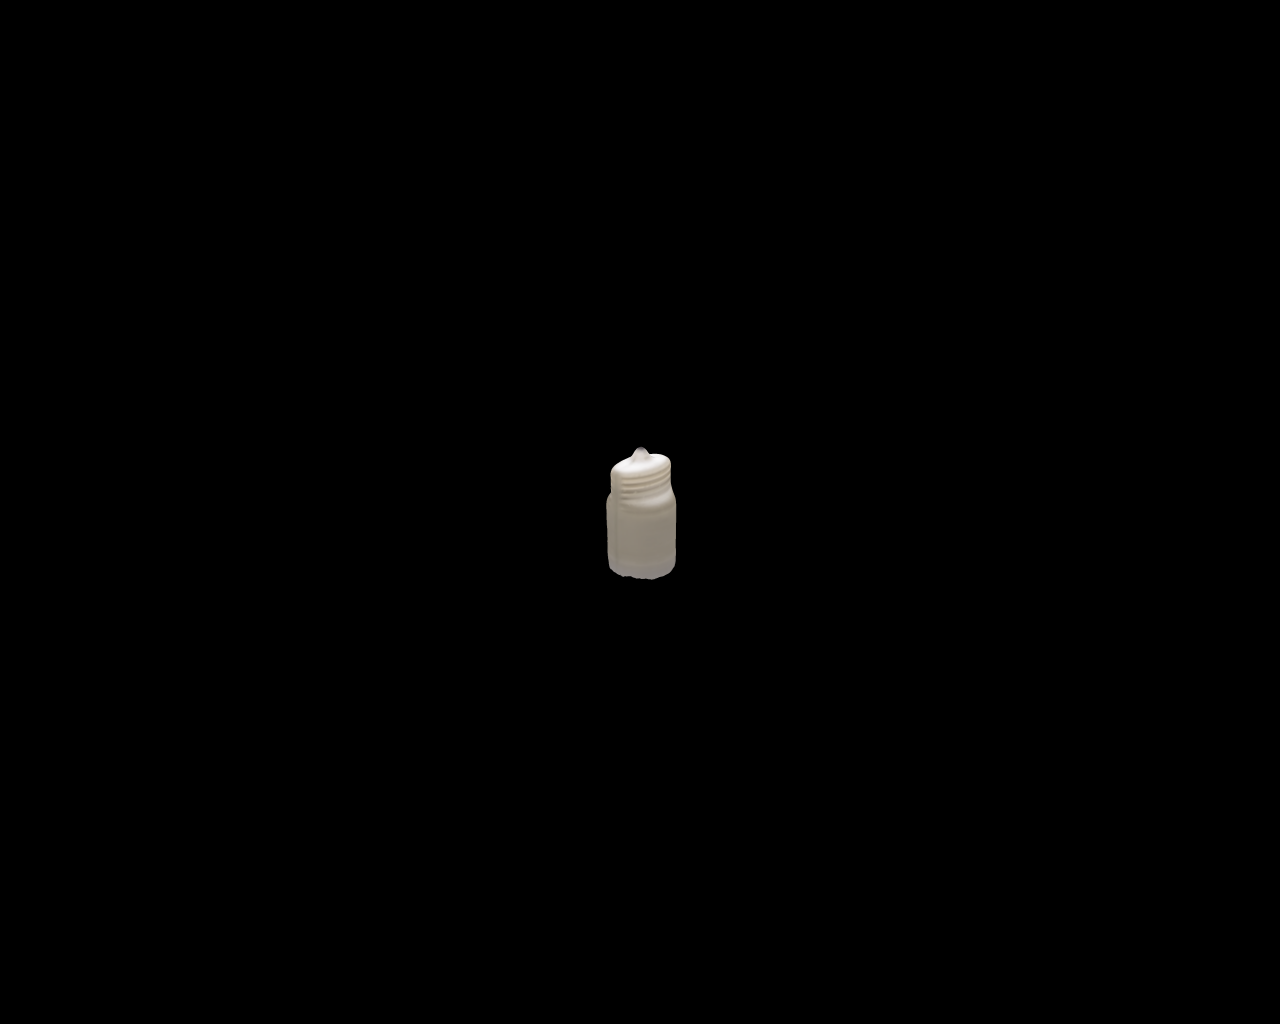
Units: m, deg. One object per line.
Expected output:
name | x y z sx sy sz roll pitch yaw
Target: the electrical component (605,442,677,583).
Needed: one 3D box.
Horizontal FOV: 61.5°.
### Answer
electrical component | 0.001 -0.003 0.650 0.043 0.080 0.043 0 24 0
